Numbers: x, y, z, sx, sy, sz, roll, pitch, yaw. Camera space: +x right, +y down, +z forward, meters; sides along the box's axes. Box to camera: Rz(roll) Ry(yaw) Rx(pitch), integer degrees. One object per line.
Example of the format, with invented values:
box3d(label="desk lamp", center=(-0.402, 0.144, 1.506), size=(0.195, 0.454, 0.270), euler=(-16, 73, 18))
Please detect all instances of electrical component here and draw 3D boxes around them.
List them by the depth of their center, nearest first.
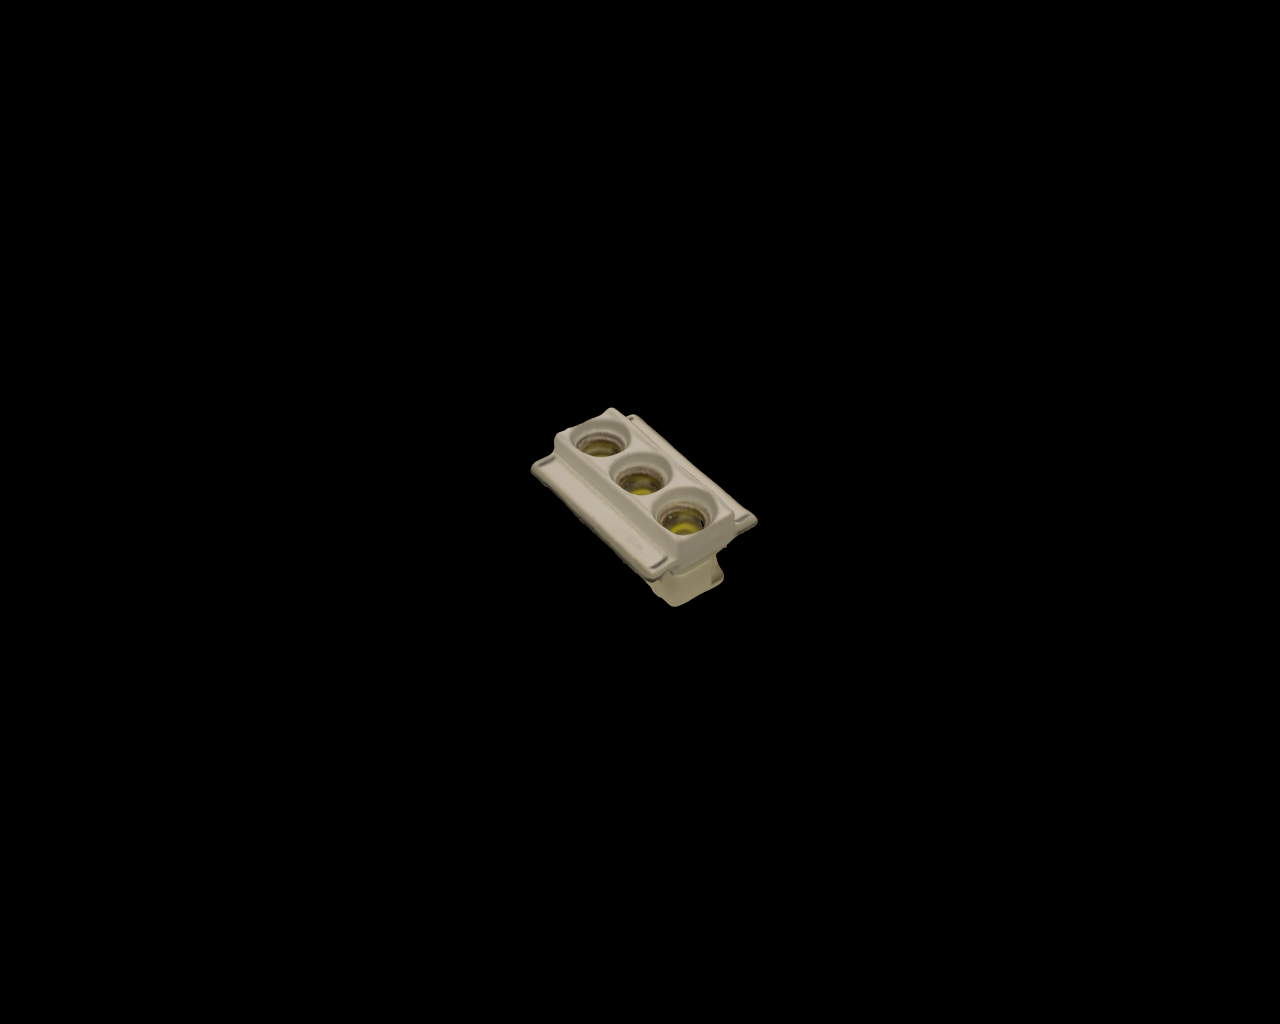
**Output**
box3d(label="electrical component", center=(0.001, -0.003, 0.650), size=(0.079, 0.063, 0.121), euler=(-27, 49, -26))
